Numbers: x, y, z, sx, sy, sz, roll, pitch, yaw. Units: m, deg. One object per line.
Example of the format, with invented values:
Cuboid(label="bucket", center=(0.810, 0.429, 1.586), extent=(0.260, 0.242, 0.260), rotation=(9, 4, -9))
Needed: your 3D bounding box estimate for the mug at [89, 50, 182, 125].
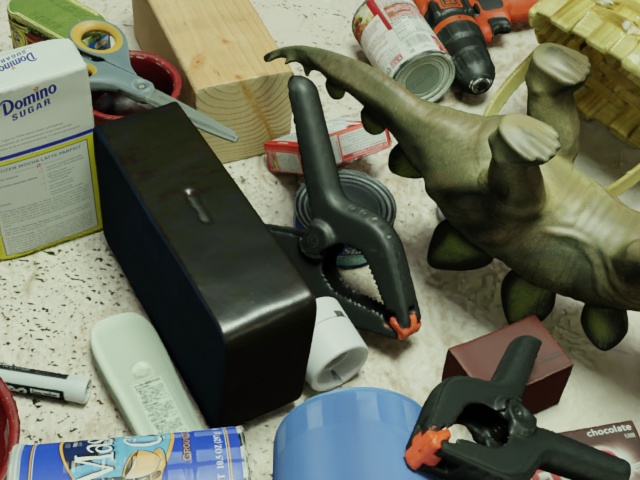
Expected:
Cuboid(label="mug", center=(-0.161, -0.095, 0.910), extent=(0.093, 0.081, 0.117), rotation=(-12, 49, -16))

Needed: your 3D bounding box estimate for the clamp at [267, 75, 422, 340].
Cuboid(label="clamp", center=(-0.005, 0.001, 0.831), extent=(0.210, 0.165, 0.036), rotation=(53, 31, 12))

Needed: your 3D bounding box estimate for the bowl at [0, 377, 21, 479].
Cuboid(label="bowl", center=(-0.274, 0.147, 0.693), extent=(0.162, 0.055, 0.162), rotation=(3, 47, -3))

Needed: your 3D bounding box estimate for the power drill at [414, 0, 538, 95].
Cuboid(label="power drill", center=(0.197, -0.217, 1.074), extent=(0.187, 0.057, 0.184), rotation=(-7, 48, -12))

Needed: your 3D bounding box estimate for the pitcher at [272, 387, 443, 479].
Cuboid(label="pitcher", center=(0.023, 0.203, 0.611), extent=(0.145, 0.149, 0.243), rotation=(2, 43, -6))

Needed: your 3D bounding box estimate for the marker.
Cuboid(label="marker", center=(-0.225, 0.099, 0.767), extent=(0.121, 0.020, 0.020), rotation=(9, 47, 3))

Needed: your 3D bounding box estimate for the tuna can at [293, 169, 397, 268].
Cuboid(label="tuna can", center=(0.020, -0.018, 0.888), extent=(0.086, 0.034, 0.086), rotation=(3, 47, -3))

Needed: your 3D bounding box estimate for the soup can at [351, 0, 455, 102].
Cuboid(label="soup can", center=(0.080, -0.184, 1.025), extent=(0.068, 0.068, 0.102), rotation=(-12, 50, -16))

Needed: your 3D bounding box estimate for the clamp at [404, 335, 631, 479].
Cuboid(label="clamp", center=(0.115, 0.110, 0.678), extent=(0.171, 0.039, 0.120), rotation=(8, 38, -39))

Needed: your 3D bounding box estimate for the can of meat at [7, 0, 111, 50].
Cuboid(label="can of meat", center=(-0.236, -0.174, 0.975), extent=(0.102, 0.084, 0.057), rotation=(30, 52, 21))

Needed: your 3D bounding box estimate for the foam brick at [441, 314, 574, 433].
Cuboid(label="foam brick", center=(0.135, 0.100, 0.778), extent=(0.078, 0.051, 0.053), rotation=(-18, 52, -20))

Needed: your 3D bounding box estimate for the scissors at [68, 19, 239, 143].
Cuboid(label="scissors", center=(-0.145, -0.137, 0.881), extent=(0.202, 0.016, 0.096), rotation=(16, 49, 10))

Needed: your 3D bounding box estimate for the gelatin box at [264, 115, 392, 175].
Cuboid(label="gelatin box", center=(0.006, -0.082, 0.927), extent=(0.089, 0.030, 0.073), rotation=(-21, 16, -23))

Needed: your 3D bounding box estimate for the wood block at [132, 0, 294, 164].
Cuboid(label="wood block", center=(-0.104, -0.174, 0.984), extent=(0.090, 0.091, 0.206), rotation=(-14, 50, -18))

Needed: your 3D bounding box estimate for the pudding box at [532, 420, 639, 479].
Cuboid(label="pudding box", center=(0.173, 0.175, 0.719), extent=(0.113, 0.039, 0.090), rotation=(-7, 48, -11))

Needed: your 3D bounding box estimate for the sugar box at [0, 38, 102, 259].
Cuboid(label="sugar box", center=(-0.219, -0.066, 0.813), extent=(0.093, 0.176, 0.048), rotation=(-20, 52, -22))

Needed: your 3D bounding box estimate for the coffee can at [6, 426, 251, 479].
Cuboid(label="coffee can", center=(-0.114, 0.171, 0.653), extent=(0.140, 0.103, 0.103), rotation=(-3, 48, -9))
